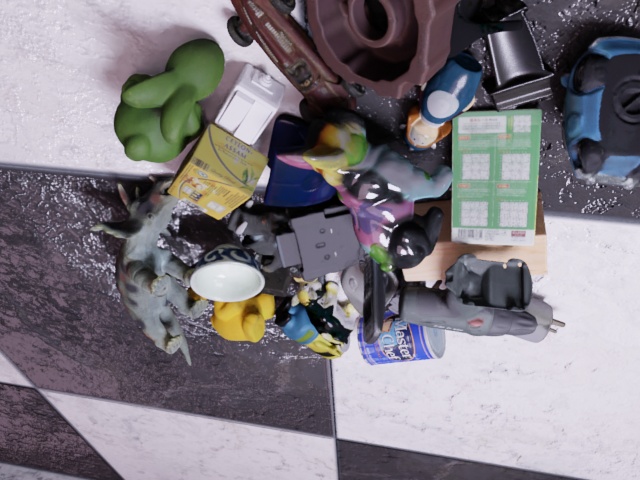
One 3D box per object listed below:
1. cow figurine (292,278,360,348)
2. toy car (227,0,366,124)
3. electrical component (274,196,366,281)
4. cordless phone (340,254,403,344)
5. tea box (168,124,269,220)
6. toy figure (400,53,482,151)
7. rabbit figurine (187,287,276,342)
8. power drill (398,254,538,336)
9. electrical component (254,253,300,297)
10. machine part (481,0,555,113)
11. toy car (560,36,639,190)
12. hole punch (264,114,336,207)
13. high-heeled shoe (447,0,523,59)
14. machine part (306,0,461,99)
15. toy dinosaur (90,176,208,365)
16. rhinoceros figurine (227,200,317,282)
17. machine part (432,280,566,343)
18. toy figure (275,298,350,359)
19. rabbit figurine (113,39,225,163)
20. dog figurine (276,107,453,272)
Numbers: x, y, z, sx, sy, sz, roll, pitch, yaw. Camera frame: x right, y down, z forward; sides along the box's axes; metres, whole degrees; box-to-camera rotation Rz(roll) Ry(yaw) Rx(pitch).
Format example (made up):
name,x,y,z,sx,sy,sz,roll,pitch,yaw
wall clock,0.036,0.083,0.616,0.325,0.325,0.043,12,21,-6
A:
name,x,y,z,sx,sy,sz,roll,pitch,yaw
cow figurine,0.000,0.128,1.018,0.068,0.098,0.167,-22,122,40
toy car,-0.029,-0.223,0.663,0.089,0.053,0.202,-20,131,37
electrical component,-0.002,-0.003,0.842,0.134,0.058,0.114,-15,114,-4
cordless phone,0.084,0.107,0.903,0.089,0.184,0.146,16,139,-9
tea box,-0.155,-0.094,0.789,0.098,0.068,0.170,30,159,-20
toy figure,0.145,-0.163,0.678,0.064,0.058,0.154,50,143,17
rabbit figurine,-0.178,0.099,1.047,0.163,0.122,0.173,3,125,26
power drill,0.240,0.090,0.795,0.232,0.086,0.207,7,164,2
electrical component,-0.085,0.059,0.978,0.102,0.078,0.045,13,154,19
machine part,0.221,-0.209,0.617,0.084,0.039,0.138,-5,138,28
toy car,0.326,-0.138,0.610,0.109,0.161,0.103,4,-177,-1
hole punch,-0.021,-0.104,0.769,0.116,0.092,0.142,13,137,-5
high-heeled shoe,0.137,-0.305,0.530,0.145,0.086,0.248,21,131,41
machine part,0.062,-0.239,0.563,0.180,0.056,0.179,34,148,25
toy dinosaur,-0.310,0.076,0.972,0.192,0.131,0.404,36,136,22
rhinoceros figurine,-0.065,0.000,0.909,0.190,0.073,0.112,21,140,-7
machine part,0.308,0.118,0.933,0.243,0.079,0.079,18,139,-6
toy figure,-0.015,0.181,1.097,0.180,0.082,0.089,30,156,-28
rabbit figurine,-0.196,-0.189,0.693,0.121,0.159,0.170,40,119,-14
dog figurine,0.050,-0.063,0.697,0.219,0.191,0.109,11,-175,-29
